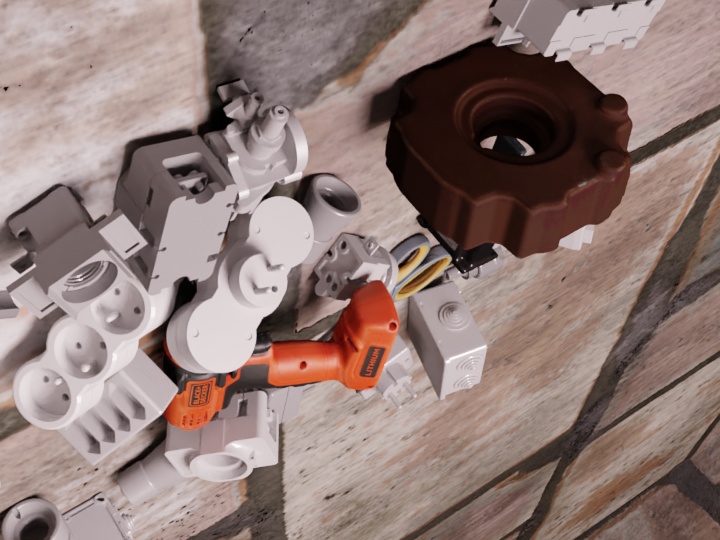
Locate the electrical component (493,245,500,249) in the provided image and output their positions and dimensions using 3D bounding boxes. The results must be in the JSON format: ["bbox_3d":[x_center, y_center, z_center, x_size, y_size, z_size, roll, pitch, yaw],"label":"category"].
[{"bbox_3d":[0.132,-0.046,1.025,0.040,0.040,0.078,-21,149,-32],"label":"electrical component"}]

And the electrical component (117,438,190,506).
[{"bbox_3d":[-0.189,0.186,0.986,0.065,0.044,0.044,-33,154,-1],"label":"electrical component"}]

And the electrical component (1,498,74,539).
[{"bbox_3d":[-0.278,0.228,0.924,0.055,0.055,0.047,-27,148,-22],"label":"electrical component"}]

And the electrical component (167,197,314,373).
[{"bbox_3d":[-0.075,0.009,0.749,0.074,0.052,0.138,-9,-133,57],"label":"electrical component"}]

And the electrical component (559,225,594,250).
[{"bbox_3d":[0.196,-0.065,1.008,0.061,0.061,0.096,79,31,-61],"label":"electrical component"}]

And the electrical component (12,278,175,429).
[{"bbox_3d":[-0.182,0.048,0.762,0.138,0.052,0.074,-48,179,17],"label":"electrical component"}]

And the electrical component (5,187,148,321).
[{"bbox_3d":[-0.177,-0.012,0.655,0.081,0.063,0.042,-35,156,-6],"label":"electrical component"}]

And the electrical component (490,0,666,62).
[{"bbox_3d":[0.166,-0.198,0.799,0.121,0.063,0.078,-18,148,-38],"label":"electrical component"}]

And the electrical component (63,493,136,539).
[{"bbox_3d":[-0.250,0.257,0.996,0.096,0.061,0.061,-28,152,-20],"label":"electrical component"}]

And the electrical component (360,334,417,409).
[{"bbox_3d":[0.027,0.106,1.093,0.066,0.076,0.047,-36,154,-6],"label":"electrical component"}]

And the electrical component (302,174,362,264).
[{"bbox_3d":[-0.034,-0.036,0.829,0.044,0.044,0.065,-8,146,-46],"label":"electrical component"}]

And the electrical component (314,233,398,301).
[{"bbox_3d":[0.000,0.000,0.925,0.055,0.048,0.066,10,127,-48],"label":"electrical component"}]

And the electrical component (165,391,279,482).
[{"bbox_3d":[-0.120,0.148,0.944,0.089,0.055,0.050,-10,141,10],"label":"electrical component"}]

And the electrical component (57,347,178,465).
[{"bbox_3d":[-0.183,0.096,0.835,0.083,0.047,0.075,-37,-168,24],"label":"electrical component"}]

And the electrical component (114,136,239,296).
[{"bbox_3d":[-0.122,-0.038,0.694,0.050,0.055,0.089,-18,147,-36],"label":"electrical component"}]

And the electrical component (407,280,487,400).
[{"bbox_3d":[0.088,0.070,1.092,0.048,0.099,0.099,-19,150,-11],"label":"electrical component"}]

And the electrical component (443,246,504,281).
[{"bbox_3d":[0.111,-0.007,1.070,0.061,0.035,0.035,-25,151,-20],"label":"electrical component"}]

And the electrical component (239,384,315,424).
[{"bbox_3d":[-0.066,0.100,0.997,0.077,0.047,0.065,-24,150,-28],"label":"electrical component"}]
